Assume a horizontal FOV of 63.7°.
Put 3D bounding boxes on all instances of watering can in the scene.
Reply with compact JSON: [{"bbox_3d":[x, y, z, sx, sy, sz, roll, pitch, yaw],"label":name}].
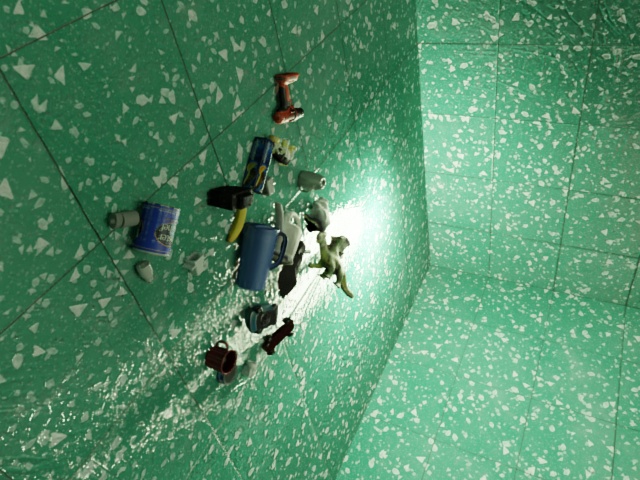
[{"bbox_3d":[-0.148,-0.017,2.065,0.344,0.104,0.226,46,58,-70],"label":"watering can"}]

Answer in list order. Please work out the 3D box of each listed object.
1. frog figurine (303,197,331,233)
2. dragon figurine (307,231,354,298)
[{"bbox_3d":[0.007,-0.118,2.345,0.162,0.123,0.135,-49,123,-28],"label":"frog figurine"},{"bbox_3d":[0.087,0.095,2.482,0.404,0.122,0.246,41,69,-40],"label":"dragon figurine"}]
